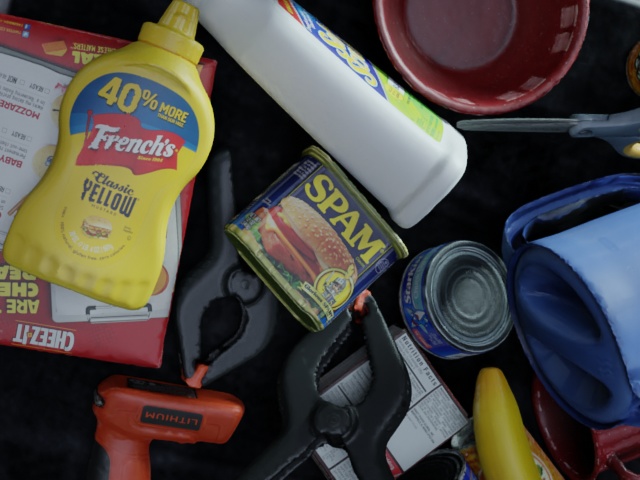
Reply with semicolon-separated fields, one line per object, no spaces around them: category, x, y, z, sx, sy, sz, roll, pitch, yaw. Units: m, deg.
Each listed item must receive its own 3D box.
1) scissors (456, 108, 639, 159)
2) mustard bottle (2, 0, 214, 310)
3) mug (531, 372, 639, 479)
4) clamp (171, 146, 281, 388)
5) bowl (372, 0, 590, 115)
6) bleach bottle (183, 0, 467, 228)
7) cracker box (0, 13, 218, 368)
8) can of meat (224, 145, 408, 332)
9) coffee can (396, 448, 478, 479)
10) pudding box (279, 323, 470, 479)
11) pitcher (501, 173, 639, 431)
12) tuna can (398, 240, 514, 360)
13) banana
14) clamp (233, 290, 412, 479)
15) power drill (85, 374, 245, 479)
scissors;0.200;-0.078;0.796;0.202;0.096;0.016;-6;71;3
mustard bottle;-0.120;-0.059;0.669;0.096;0.058;0.191;22;90;-12
mug;0.221;0.133;0.792;0.081;0.117;0.093;-16;131;-14
clamp;-0.046;0.030;0.773;0.120;0.039;0.171;18;89;-7
bowl;0.111;-0.170;0.779;0.162;0.055;0.162;-1;93;-10
bleach bottle;-0.011;-0.120;0.737;0.250;0.102;0.068;40;111;-10
cracker box;-0.171;-0.034;0.729;0.164;0.072;0.214;10;92;-10
can of meat;-0.005;0.001;0.737;0.084;0.057;0.102;-42;98;-11
coffee can;0.097;0.239;0.777;0.102;0.103;0.140;-34;99;-7
pudding box;0.041;0.130;0.794;0.113;0.039;0.090;-36;96;-9
pitcher;0.256;0.016;0.741;0.242;0.145;0.149;-22;95;-17
tuna can;0.103;0.044;0.786;0.086;0.034;0.086;7;75;-28
banana;0.157;0.185;0.761;0.198;0.037;0.069;54;49;-9
clamp;0.019;0.136;0.731;0.165;0.036;0.210;16;66;11
power drill;-0.110;0.199;0.761;0.184;0.057;0.187;13;90;-14
